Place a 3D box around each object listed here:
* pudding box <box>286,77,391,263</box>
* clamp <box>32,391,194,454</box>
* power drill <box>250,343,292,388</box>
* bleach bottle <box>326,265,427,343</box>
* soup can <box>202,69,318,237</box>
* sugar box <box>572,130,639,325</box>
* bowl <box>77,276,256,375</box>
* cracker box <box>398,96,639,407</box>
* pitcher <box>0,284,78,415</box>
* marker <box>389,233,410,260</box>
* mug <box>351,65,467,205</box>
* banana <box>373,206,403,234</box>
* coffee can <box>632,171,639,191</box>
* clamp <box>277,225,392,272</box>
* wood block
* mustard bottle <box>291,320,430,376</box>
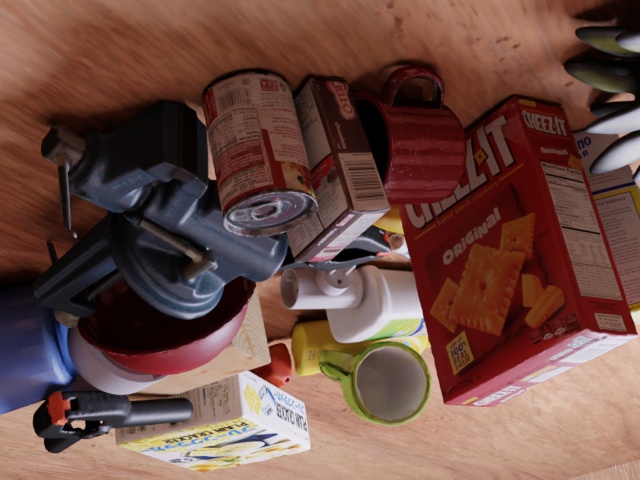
[{"bbox_3d":[0.000,-0.051,0.801,0.039,0.113,0.090,-2,155,-32],"label":"pudding box"},{"bbox_3d":[-0.234,0.180,1.059,0.164,0.036,0.210,-17,164,9],"label":"clamp"},{"bbox_3d":[-0.124,0.144,1.253,0.187,0.057,0.185,15,148,-42],"label":"power drill"},{"bbox_3d":[0.135,0.073,1.217,0.250,0.068,0.103,1,154,-34],"label":"bleach bottle"},{"bbox_3d":[-0.045,-0.062,0.766,0.068,0.102,0.068,-11,157,-5],"label":"soup can"},{"bbox_3d":[0.239,-0.009,0.936,0.093,0.176,0.048,-14,154,6],"label":"sugar box"},{"bbox_3d":[-0.129,0.070,0.948,0.162,0.162,0.055,-13,122,1],"label":"bowl"},{"bbox_3d":[0.154,0.013,0.896,0.071,0.214,0.164,8,149,-37],"label":"cracker box"},{"bbox_3d":[-0.359,0.118,1.009,0.243,0.149,0.145,-15,142,-2],"label":"pitcher"},{"bbox_3d":[0.106,0.017,1.126,0.020,0.020,0.121,-24,154,24],"label":"marker"},{"bbox_3d":[0.061,-0.079,0.820,0.081,0.093,0.117,-2,119,-34],"label":"mug"},{"bbox_3d":[0.119,-0.006,1.057,0.070,0.037,0.197,-24,154,23],"label":"banana"},{"bbox_3d":[0.244,-0.009,1.030,0.140,0.103,0.102,-22,155,20],"label":"coffee can"},{"bbox_3d":[-0.007,0.001,1.011,0.171,0.039,0.120,-9,163,-19],"label":"clamp"},{"bbox_3d":[-0.168,0.109,1.107,0.206,0.091,0.090,-20,155,17],"label":"wood block"},{"bbox_3d":[0.065,0.119,1.286,0.191,0.058,0.096,-7,155,-12],"label":"mustard bottle"}]
